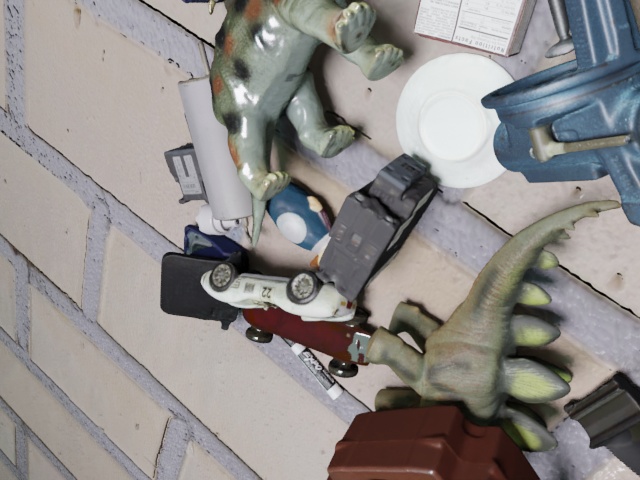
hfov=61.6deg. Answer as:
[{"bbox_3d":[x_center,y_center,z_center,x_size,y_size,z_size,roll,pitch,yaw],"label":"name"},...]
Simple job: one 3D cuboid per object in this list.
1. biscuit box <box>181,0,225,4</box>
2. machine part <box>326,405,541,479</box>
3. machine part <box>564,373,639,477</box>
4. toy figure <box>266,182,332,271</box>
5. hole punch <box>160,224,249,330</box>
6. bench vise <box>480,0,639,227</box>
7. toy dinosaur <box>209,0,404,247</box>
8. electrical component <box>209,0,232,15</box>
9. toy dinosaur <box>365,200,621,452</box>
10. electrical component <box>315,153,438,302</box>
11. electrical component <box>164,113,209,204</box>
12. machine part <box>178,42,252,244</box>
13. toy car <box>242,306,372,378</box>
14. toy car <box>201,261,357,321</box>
[{"bbox_3d":[-0.104,-0.343,0.544,0.059,0.063,0.202,46,130,11],"label":"biscuit box"},{"bbox_3d":[0.122,0.266,0.547,0.201,0.087,0.201,-23,111,42],"label":"machine part"},{"bbox_3d":[0.312,0.195,0.512,0.139,0.039,0.084,45,124,12],"label":"machine part"},{"bbox_3d":[-0.001,-0.002,0.637,0.154,0.058,0.064,46,158,7],"label":"toy figure"},{"bbox_3d":[-0.160,0.049,0.769,0.116,0.092,0.142,12,120,-3],"label":"hole punch"},{"bbox_3d":[0.189,-0.125,0.363,0.224,0.129,0.240,-145,33,-75],"label":"bench vise"},{"bbox_3d":[-0.042,-0.177,0.519,0.192,0.131,0.404,55,130,19],"label":"toy dinosaur"},{"bbox_3d":[-0.077,-0.241,0.585,0.078,0.045,0.102,-5,108,39],"label":"electrical component"},{"bbox_3d":[0.153,0.140,0.565,0.199,0.105,0.470,20,131,19],"label":"toy dinosaur"},{"bbox_3d":[0.061,-0.019,0.543,0.058,0.115,0.134,35,128,12],"label":"electrical component"},{"bbox_3d":[-0.163,-0.109,0.710,0.075,0.048,0.119,5,116,34],"label":"electrical component"},{"bbox_3d":[-0.114,-0.113,0.652,0.079,0.079,0.243,1,113,36],"label":"machine part"},{"bbox_3d":[-0.017,0.110,0.704,0.202,0.053,0.089,14,98,29],"label":"toy car"},{"bbox_3d":[-0.054,0.063,0.650,0.202,0.073,0.056,4,79,29],"label":"toy car"}]
